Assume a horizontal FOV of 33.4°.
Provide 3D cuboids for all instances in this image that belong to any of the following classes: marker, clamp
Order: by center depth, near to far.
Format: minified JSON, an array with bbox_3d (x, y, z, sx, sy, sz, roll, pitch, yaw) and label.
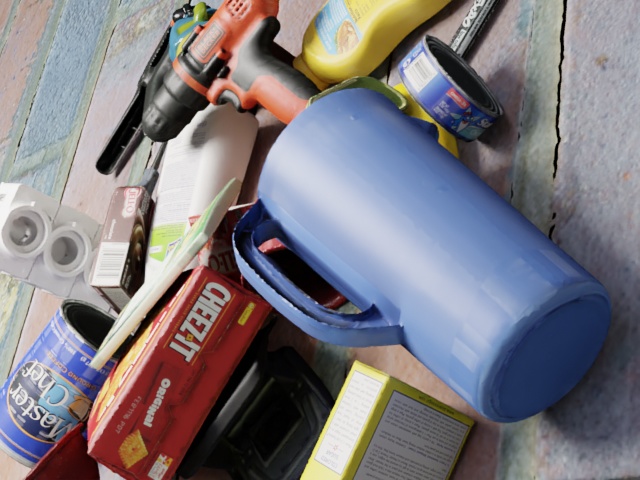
[{"bbox_3d":[0.134,-0.190,0.895,0.121,0.020,0.020,-59,36,2],"label":"marker"},{"bbox_3d":[-0.200,-0.176,1.264,0.165,0.036,0.210,-29,37,49],"label":"clamp"}]

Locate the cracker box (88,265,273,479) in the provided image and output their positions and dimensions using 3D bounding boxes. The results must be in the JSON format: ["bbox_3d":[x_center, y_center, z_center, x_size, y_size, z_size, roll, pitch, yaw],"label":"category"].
[{"bbox_3d":[-0.124,0.107,0.876,0.164,0.072,0.214,-60,8,-9],"label":"cracker box"}]

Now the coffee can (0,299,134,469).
[{"bbox_3d":[-0.251,0.144,1.055,0.140,0.102,0.103,-52,36,10],"label":"coffee can"}]

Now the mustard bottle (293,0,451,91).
[{"bbox_3d":[0.040,-0.200,0.982,0.192,0.058,0.096,-41,45,24],"label":"mustard bottle"}]

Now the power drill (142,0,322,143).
[{"bbox_3d":[-0.065,-0.116,0.976,0.188,0.057,0.185,48,112,18],"label":"power drill"}]

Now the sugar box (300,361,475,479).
[{"bbox_3d":[0.027,0.179,0.704,0.048,0.093,0.176,21,82,54],"label":"sugar box"}]

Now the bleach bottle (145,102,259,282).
[{"bbox_3d":[-0.133,-0.011,1.057,0.103,0.068,0.251,-9,62,50],"label":"bleach bottle"}]

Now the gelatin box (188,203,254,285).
[{"bbox_3d":[-0.078,0.007,0.972,0.089,0.030,0.073,-7,99,49],"label":"gelatin box"}]

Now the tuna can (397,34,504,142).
[{"bbox_3d":[0.101,-0.117,0.827,0.034,0.086,0.086,-44,39,23],"label":"tuna can"}]

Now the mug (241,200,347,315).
[{"bbox_3d":[-0.006,0.001,0.881,0.117,0.093,0.081,-14,47,16],"label":"mug"}]

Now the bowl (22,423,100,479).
[{"bbox_3d":[-0.236,0.235,0.904,0.162,0.055,0.162,-50,-1,-2],"label":"bowl"}]

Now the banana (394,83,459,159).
[{"bbox_3d":[0.084,-0.073,0.863,0.198,0.037,0.070,-104,25,-48],"label":"banana"}]

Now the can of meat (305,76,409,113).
[{"bbox_3d":[0.019,-0.076,0.851,0.057,0.101,0.084,36,130,17],"label":"can of meat"}]

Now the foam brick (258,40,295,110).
[{"bbox_3d":[-0.057,-0.168,1.060,0.051,0.078,0.053,18,80,55],"label":"foam brick"}]

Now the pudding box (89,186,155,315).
[{"bbox_3d":[-0.188,0.015,1.078,0.039,0.090,0.113,3,64,17],"label":"pudding box"}]

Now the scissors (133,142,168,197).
[{"bbox_3d":[-0.191,-0.070,1.159,0.016,0.096,0.201,7,68,11],"label":"scissors"}]

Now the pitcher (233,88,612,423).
[{"bbox_3d":[0.064,0.014,0.712,0.243,0.144,0.149,44,109,41],"label":"pitcher"}]
